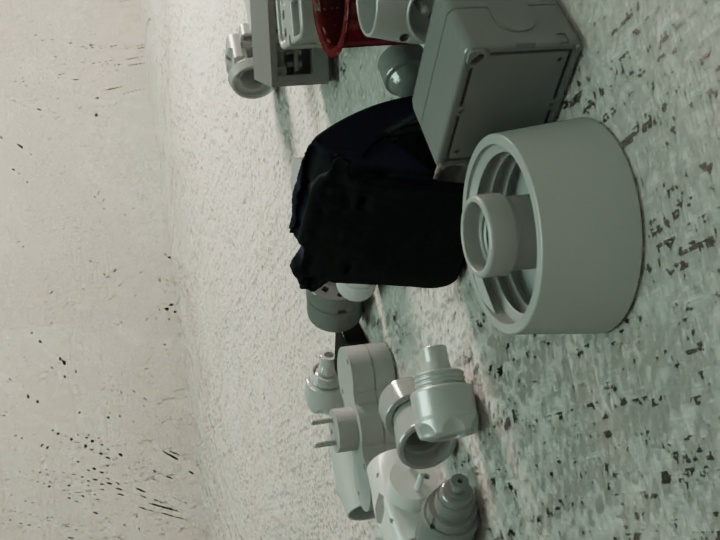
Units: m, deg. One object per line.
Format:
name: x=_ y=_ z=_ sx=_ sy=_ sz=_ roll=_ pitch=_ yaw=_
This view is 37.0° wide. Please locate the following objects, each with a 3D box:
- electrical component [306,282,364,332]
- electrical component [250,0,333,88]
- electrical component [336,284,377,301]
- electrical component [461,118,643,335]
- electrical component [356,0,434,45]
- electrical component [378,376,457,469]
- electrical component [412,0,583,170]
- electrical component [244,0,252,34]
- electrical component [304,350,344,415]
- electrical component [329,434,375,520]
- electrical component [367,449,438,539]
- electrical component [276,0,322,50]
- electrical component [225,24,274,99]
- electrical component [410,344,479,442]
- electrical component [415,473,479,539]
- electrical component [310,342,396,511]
electrical component: x=-0.022 y=0.023 z=0.962 sx=0.047 sy=0.055 sz=0.055 roll=94 pitch=162 yaw=-46
electrical component: x=-0.063 y=-0.249 z=0.991 sx=0.089 sy=0.062 sz=0.150 roll=-138 pitch=44 yaw=-68
electrical component: x=0.000 y=0.000 z=0.896 sx=0.065 sy=0.044 sz=0.044 roll=107 pitch=153 yaw=-66
electrical component: x=0.084 y=-0.019 z=0.529 sx=0.108 sy=0.060 sz=0.108 roll=174 pitch=90 yaw=-75
electrical component: x=0.042 y=-0.169 z=0.599 sx=0.044 sy=0.077 sz=0.079 roll=-114 pitch=23 yaw=-50
electrical component: x=0.041 y=0.109 z=0.778 sx=0.055 sy=0.045 sz=0.045 roll=-118 pitch=26 yaw=-55
electrical component: x=0.066 y=-0.099 z=0.564 sx=0.096 sy=0.062 sz=0.061 roll=102 pitch=157 yaw=-49
electrical component: x=-0.090 y=-0.291 z=1.103 sx=0.076 sy=0.047 sz=0.065 roll=119 pitch=143 yaw=-65
electrical component: x=-0.032 y=0.108 z=1.052 sx=0.043 sy=0.043 sz=0.062 roll=-118 pitch=27 yaw=-54
electrical component: x=-0.001 y=0.187 z=0.965 sx=0.079 sy=0.044 sz=0.077 roll=106 pitch=154 yaw=-54
electrical component: x=0.038 y=0.168 z=0.814 sx=0.079 sy=0.043 sz=0.077 roll=100 pitch=158 yaw=-46
electrical component: x=-0.031 y=-0.214 z=0.886 sx=0.095 sy=0.059 sz=0.053 roll=-163 pitch=68 yaw=-74
electrical component: x=-0.126 y=-0.235 z=1.240 sx=0.078 sy=0.058 sz=0.057 roll=104 pitch=158 yaw=-51
electrical component: x=0.054 y=0.082 z=0.718 sx=0.043 sy=0.043 sz=0.062 roll=122 pitch=141 yaw=-67
electrical component: x=0.061 y=0.166 z=0.731 sx=0.078 sy=0.040 sz=0.040 roll=98 pitch=159 yaw=-43
electrical component: x=-0.004 y=0.132 z=0.898 sx=0.052 sy=0.074 sz=0.138 roll=132 pitch=130 yaw=-70
